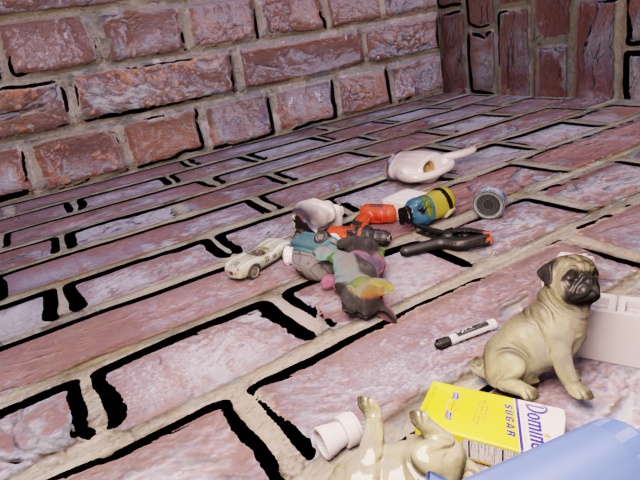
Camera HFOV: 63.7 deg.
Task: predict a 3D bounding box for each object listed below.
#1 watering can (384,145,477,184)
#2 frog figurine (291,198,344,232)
[{"bbox_3d":[0.367,-0.262,1.761,0.225,0.102,0.352,12,31,44],"label":"watering can"},{"bbox_3d":[0.004,-0.072,1.427,0.162,0.123,0.135,-35,-2,-32],"label":"frog figurine"}]
